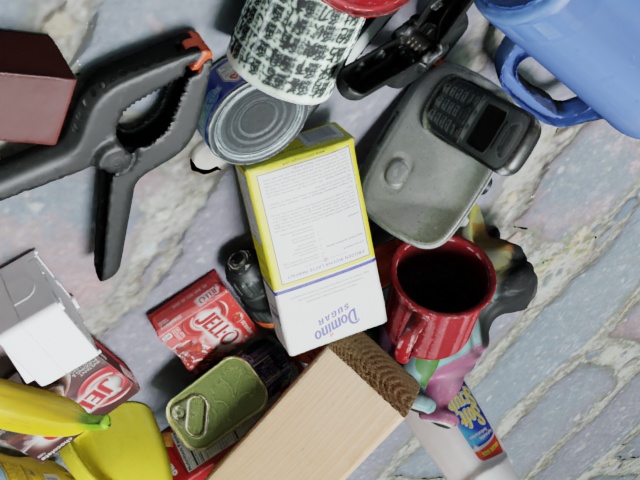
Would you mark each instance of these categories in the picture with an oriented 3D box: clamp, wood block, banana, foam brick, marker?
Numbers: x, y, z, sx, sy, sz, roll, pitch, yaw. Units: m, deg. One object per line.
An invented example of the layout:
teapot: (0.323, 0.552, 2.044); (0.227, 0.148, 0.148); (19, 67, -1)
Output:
clamp: (-0.146, -0.058, 0.757); (0.210, 0.036, 0.164); (-41, 143, 8)
wood block: (-0.014, 0.184, 0.962); (0.206, 0.091, 0.090); (-49, 177, 18)
banana: (-0.262, 0.117, 0.828); (0.197, 0.037, 0.070); (19, 143, -18)
foam brick: (-0.200, -0.096, 0.658); (0.078, 0.051, 0.053); (1, 131, -40)
clamp: (0.064, -0.136, 0.767); (0.120, 0.039, 0.171); (-35, 175, 3)
marker: (0.019, -0.140, 0.810); (0.020, 0.020, 0.121); (18, 120, -48)

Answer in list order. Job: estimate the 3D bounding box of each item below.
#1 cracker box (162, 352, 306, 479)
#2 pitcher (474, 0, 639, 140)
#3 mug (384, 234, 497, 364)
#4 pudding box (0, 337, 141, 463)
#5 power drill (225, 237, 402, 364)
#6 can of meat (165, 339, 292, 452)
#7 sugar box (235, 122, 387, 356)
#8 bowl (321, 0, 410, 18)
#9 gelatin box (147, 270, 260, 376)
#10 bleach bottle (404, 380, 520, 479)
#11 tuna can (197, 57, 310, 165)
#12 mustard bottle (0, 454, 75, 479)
cracker box: (-0.076, 0.227, 1.115); (0.213, 0.072, 0.164); (-34, 145, 0)
pitcher: (0.217, -0.171, 0.850); (0.242, 0.145, 0.149); (20, 94, -45)
mug: (0.096, 0.061, 0.934); (0.117, 0.093, 0.081); (-57, 166, -37)
pudding box: (-0.224, 0.134, 0.917); (0.113, 0.039, 0.090); (-35, 145, 0)
power drill: (0.019, 0.021, 0.969); (0.187, 0.057, 0.184); (-34, 144, 2)
can of meat: (-0.082, 0.142, 0.995); (0.102, 0.057, 0.083); (-38, 176, 19)
sugar box: (-0.006, 0.001, 0.875); (0.093, 0.048, 0.176); (-18, 121, -13)
bowl: (0.046, -0.217, 0.642); (0.161, 0.055, 0.162); (-9, 104, -43)
gelatin box: (-0.103, 0.076, 0.954); (0.073, 0.030, 0.089); (-33, 145, -3)
bleach bottle: (0.146, 0.203, 1.111); (0.102, 0.251, 0.068); (12, 124, -46)
tuna can: (-0.051, -0.098, 0.790); (0.086, 0.034, 0.086); (-21, 143, -18)
mustard bottle: (-0.287, 0.221, 0.918); (0.058, 0.096, 0.191); (-42, 144, 11)
